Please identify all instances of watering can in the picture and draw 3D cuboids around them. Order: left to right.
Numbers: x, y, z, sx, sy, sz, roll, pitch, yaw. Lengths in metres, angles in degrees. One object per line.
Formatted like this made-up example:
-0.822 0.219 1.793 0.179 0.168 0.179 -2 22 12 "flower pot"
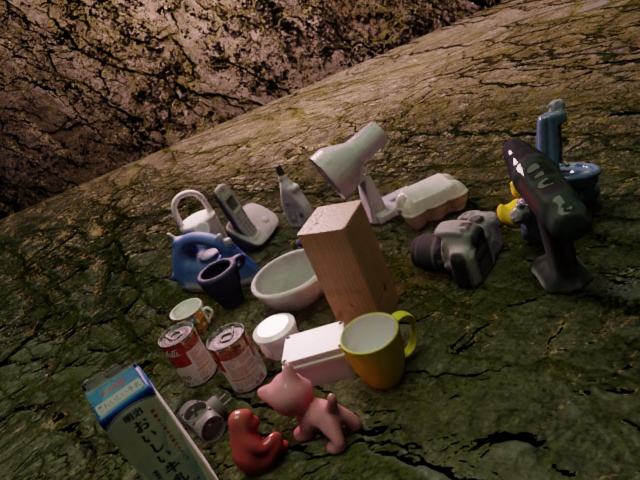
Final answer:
-0.303 -0.037 1.458 0.101 0.194 0.172 -40 30 -30 "watering can"

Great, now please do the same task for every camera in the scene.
0.237 0.005 1.025 0.136 0.101 0.143 0 35 41 "camera"

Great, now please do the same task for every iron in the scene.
-0.249 0.036 1.334 0.257 0.142 0.119 -4 32 35 "iron"

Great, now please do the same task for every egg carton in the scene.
0.239 -0.086 1.237 0.150 0.069 0.107 -25 25 -2 "egg carton"

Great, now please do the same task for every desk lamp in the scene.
0.103 -0.145 1.298 0.203 0.214 0.117 -28 26 -8 "desk lamp"

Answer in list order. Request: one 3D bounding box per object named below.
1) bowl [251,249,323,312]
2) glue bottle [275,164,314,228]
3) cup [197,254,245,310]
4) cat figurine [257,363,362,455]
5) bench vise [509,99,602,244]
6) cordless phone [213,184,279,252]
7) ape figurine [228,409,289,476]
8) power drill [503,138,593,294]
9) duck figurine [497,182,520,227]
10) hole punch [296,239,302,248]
-0.047 0.090 1.133 0.167 0.075 0.167 -19 26 10 "bowl"
-0.071 -0.111 1.427 0.077 0.173 0.037 -1 34 39 "glue bottle"
-0.195 0.093 1.232 0.091 0.095 0.118 8 40 48 "cup"
-0.020 0.226 0.798 0.127 0.118 0.067 0 34 40 "cat figurine"
0.401 -0.112 0.973 0.121 0.220 0.208 0 34 40 "bench vise"
-0.191 -0.075 1.446 0.094 0.185 0.148 -10 29 26 "cordless phone"
-0.096 0.274 0.800 0.076 0.092 0.077 -37 29 -26 "ape figurine"
0.348 -0.033 0.878 0.075 0.209 0.229 -21 26 7 "power drill"
0.383 -0.080 1.082 0.104 0.086 0.077 -19 26 10 "duck figurine"
0.011 0.004 1.231 0.108 0.091 0.101 -15 27 19 "hole punch"
